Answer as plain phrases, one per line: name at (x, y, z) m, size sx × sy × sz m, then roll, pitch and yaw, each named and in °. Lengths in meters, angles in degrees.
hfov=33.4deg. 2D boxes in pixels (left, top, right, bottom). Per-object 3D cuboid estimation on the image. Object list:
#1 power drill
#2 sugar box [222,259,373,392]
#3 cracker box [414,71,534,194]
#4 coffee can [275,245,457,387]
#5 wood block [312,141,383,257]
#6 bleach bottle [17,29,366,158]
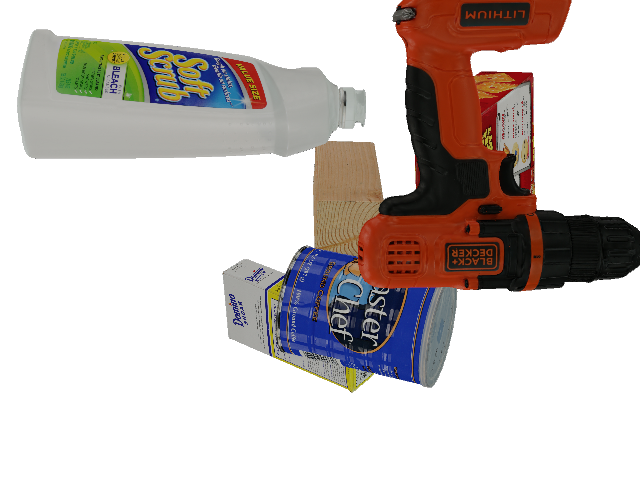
power drill at (0.115, -0.060, 0.663) m, size 0.184 × 0.188 × 0.057 m, roll -2°, pitch 8°, yaw -8°
sugar box at (-0.025, 0.089, 1.157) m, size 0.176 × 0.093 × 0.048 m, roll 22°, pitch 38°, yaw 34°
cracker box at (0.165, -0.076, 1.118) m, size 0.072 × 0.164 × 0.213 m, roll 6°, pitch 22°, yaw 26°
coffee can at (0.043, 0.067, 0.965) m, size 0.140 × 0.103 × 0.102 m, roll 11°, pitch 3°, yaw 18°
wood block at (0.037, -0.061, 1.521) m, size 0.091 × 0.090 × 0.206 m, roll 2°, pitch 28°, yaw -3°
bleach bottle at (-0.092, -0.107, 0.803) m, size 0.250 × 0.102 × 0.068 m, roll 0°, pitch -42°, yaw -4°
